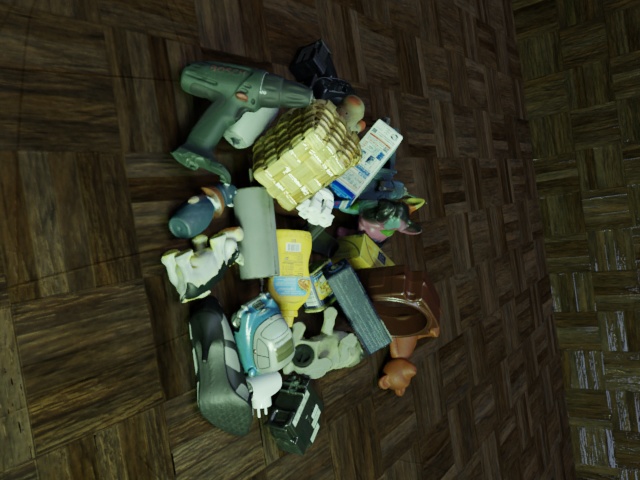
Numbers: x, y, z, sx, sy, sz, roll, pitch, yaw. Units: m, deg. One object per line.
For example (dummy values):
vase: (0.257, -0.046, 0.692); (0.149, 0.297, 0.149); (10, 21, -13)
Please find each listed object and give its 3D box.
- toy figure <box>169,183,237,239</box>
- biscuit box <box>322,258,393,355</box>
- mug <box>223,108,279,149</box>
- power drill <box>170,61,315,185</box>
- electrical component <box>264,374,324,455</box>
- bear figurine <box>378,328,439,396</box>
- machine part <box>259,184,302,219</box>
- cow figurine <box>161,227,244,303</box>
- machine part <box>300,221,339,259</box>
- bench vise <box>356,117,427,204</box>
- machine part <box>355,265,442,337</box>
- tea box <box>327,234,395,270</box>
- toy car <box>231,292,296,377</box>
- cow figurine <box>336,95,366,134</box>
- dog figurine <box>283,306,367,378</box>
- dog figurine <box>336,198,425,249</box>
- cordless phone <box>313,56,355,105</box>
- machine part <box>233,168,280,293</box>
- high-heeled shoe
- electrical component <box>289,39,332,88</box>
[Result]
toy figure: (-0.199, -0.059, 0.927); (0.058, 0.064, 0.154); (36, 41, 2)
biscuit box: (0.078, 0.139, 1.134); (0.202, 0.063, 0.059); (61, -3, -16)
mug: (-0.142, -0.234, 1.015); (0.109, 0.081, 0.107); (49, 57, -44)
power drill: (-0.147, -0.204, 0.914); (0.086, 0.232, 0.207); (64, 47, -81)
electrical component: (-0.046, 0.347, 1.050); (0.115, 0.058, 0.134); (-59, 144, -38)
bear figurine: (0.222, 0.292, 1.376); (0.120, 0.132, 0.196); (36, 51, -34)
machine part: (-0.055, -0.131, 1.133); (0.179, 0.056, 0.179); (10, 77, -51)
cow figurine: (-0.184, 0.038, 0.921); (0.167, 0.068, 0.098); (-31, 112, -49)
machine part: (-0.002, -0.004, 1.177); (0.084, 0.039, 0.138); (-51, 143, 2)
bench vise: (0.163, -0.185, 1.362); (0.223, 0.129, 0.240); (4, 100, -34)
machine part: (0.165, 0.149, 1.245); (0.201, 0.201, 0.087); (52, 38, -45)
tea box: (0.104, 0.060, 1.279); (0.169, 0.098, 0.068); (42, 52, -39)
toy car: (-0.092, 0.178, 0.959); (0.109, 0.103, 0.161); (-29, 132, -40)
cow figurine: (0.037, -0.236, 1.177); (0.085, 0.194, 0.127); (43, 48, 8)
dog figurine: (0.011, 0.249, 1.141); (0.190, 0.172, 0.121); (72, -7, -57)
dog figurine: (0.155, -0.039, 1.264); (0.191, 0.219, 0.108); (32, 63, -46)
cordless phone: (0.012, -0.371, 1.261); (0.146, 0.089, 0.184); (-14, 84, -52)
machine part: (-0.120, -0.013, 1.009); (0.079, 0.079, 0.243); (-5, 88, -53)
high-heeled shoe: (-0.169, 0.219, 0.936); (0.145, 0.086, 0.248); (-99, 179, -55)
electrical component: (-0.027, -0.385, 1.200); (0.047, 0.075, 0.119); (47, 53, -38)
